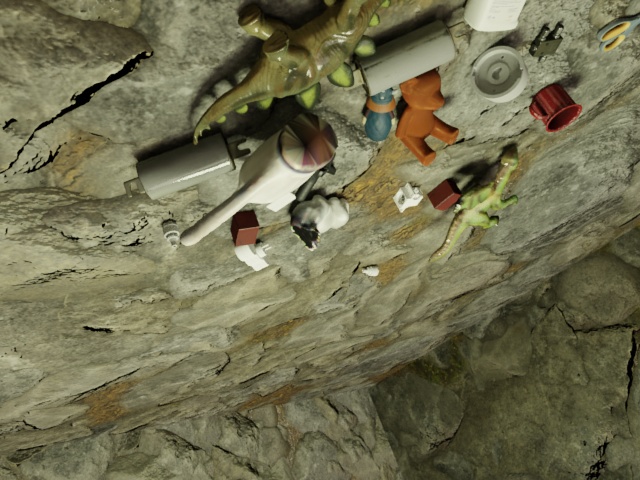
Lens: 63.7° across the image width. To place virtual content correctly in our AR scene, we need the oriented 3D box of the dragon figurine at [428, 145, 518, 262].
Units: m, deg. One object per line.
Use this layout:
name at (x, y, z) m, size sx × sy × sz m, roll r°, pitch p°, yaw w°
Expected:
dragon figurine at (0.428, -0.096, 1.468) m, size 0.408 × 0.124 × 0.240 m, roll -49°, pitch 149°, yaw 9°

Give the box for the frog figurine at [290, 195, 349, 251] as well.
frog figurine at (0.004, -0.065, 1.299) m, size 0.162 × 0.123 × 0.134 m, roll -51°, pitch 154°, yaw -28°

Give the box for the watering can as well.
watering can at (-0.095, -0.116, 0.936) m, size 0.221 × 0.103 × 0.355 m, roll -31°, pitch -167°, yaw 42°
